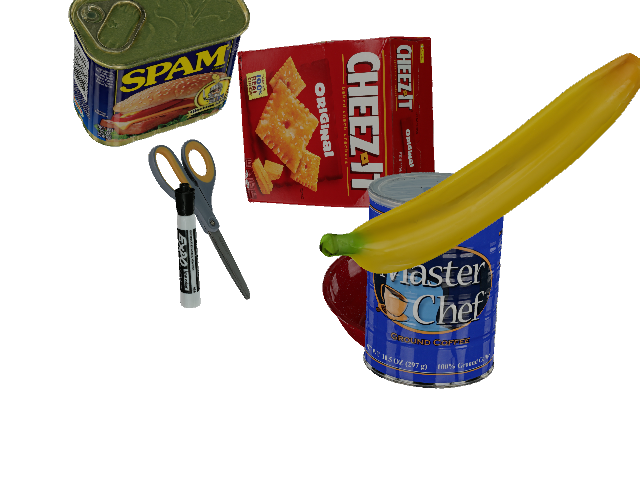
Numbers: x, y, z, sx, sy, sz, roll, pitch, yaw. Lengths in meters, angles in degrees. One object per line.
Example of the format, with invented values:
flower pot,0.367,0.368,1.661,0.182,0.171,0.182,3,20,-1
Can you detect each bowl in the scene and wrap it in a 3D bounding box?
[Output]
bowl,0.081,0.066,1.024,0.162,0.055,0.162,1,34,-1

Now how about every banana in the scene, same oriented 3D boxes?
banana,0.093,-0.032,0.588,0.198,0.037,0.069,-33,-12,0

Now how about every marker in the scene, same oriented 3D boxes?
marker,-0.124,0.005,0.997,0.020,0.121,0.020,0,21,0

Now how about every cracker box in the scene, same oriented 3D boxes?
cracker box,0.011,-0.117,1.079,0.071,0.164,0.214,-10,11,-44

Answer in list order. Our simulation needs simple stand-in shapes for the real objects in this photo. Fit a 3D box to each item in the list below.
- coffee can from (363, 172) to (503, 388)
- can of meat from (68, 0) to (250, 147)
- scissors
coffee can,0.085,0.027,0.813,0.103,0.140,0.103,1,17,0
can of meat,-0.100,-0.109,0.648,0.102,0.057,0.084,-21,-23,-23
scissors,-0.123,-0.035,1.241,0.016,0.201,0.096,-25,18,43
